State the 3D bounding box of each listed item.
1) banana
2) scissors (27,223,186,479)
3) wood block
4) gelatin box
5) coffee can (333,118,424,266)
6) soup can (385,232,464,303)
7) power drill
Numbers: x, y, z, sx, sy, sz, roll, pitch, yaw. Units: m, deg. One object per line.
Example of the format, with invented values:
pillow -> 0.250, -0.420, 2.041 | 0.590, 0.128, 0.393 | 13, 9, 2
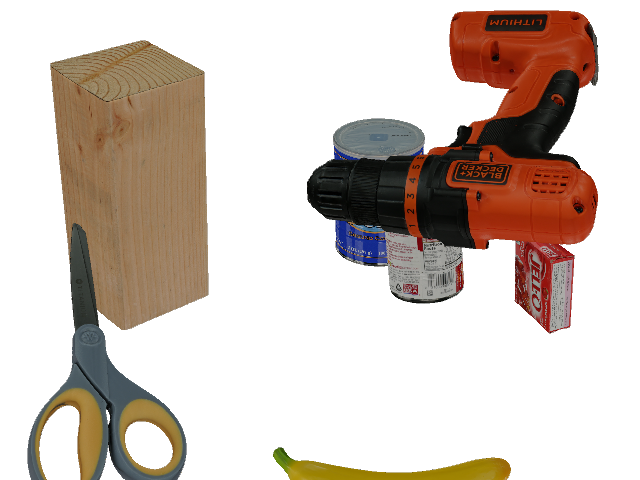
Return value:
banana -> 0.061, 0.193, 0.852 | 0.197, 0.037, 0.069 | 6, 38, -6
scissors -> -0.120, 0.071, 0.638 | 0.096, 0.201, 0.016 | 13, -45, -10
wood block -> -0.153, -0.044, 0.871 | 0.090, 0.206, 0.090 | -23, 39, -34
gelatin box -> 0.234, 0.041, 1.125 | 0.030, 0.089, 0.073 | -13, 29, -16
coffee can -> 0.067, -0.056, 1.224 | 0.103, 0.140, 0.103 | -1, 29, 1
soup can -> 0.091, -0.004, 0.935 | 0.068, 0.102, 0.068 | -5, 22, 2
power drill -> 0.099, -0.075, 0.704 | 0.185, 0.187, 0.057 | 7, -39, 22
